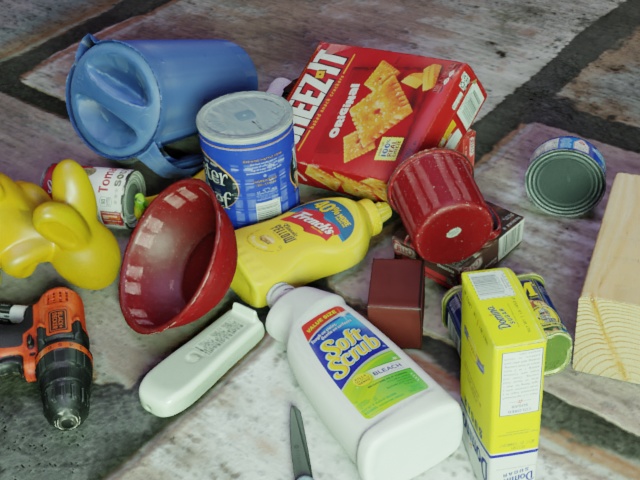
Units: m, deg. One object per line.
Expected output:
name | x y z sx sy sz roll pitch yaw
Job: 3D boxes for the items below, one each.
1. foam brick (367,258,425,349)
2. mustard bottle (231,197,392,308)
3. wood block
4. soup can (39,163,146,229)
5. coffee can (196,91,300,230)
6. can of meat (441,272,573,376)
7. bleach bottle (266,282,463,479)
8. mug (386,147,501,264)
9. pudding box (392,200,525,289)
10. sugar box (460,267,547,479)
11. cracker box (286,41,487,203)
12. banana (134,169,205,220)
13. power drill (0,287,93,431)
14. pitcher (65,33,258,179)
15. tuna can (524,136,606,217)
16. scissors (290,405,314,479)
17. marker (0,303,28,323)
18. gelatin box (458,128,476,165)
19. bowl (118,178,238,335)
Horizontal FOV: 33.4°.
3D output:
foam brick | 0.074 0.061 1.026 0.051 0.053 0.078 1 35 7
mustard bottle | -0.007 0.001 1.112 0.191 0.058 0.096 -23 39 -24
wood block | 0.304 0.032 1.008 0.090 0.091 0.205 10 39 19
soup can | -0.255 -0.049 1.200 0.102 0.068 0.068 5 37 12
coffee can | -0.075 -0.075 1.154 0.103 0.140 0.103 -3 36 2
can of meat | 0.172 0.083 0.983 0.102 0.057 0.084 -9 39 -6
bleach bottle | 0.016 0.113 0.955 0.102 0.068 0.251 -22 37 -23
mug | 0.130 -0.028 1.058 0.117 0.093 0.081 16 35 -29
pudding box | 0.145 0.000 1.113 0.090 0.039 0.113 28 48 36
sugar box | 0.140 0.118 0.836 0.048 0.176 0.093 -6 35 -6
cracker box | 0.055 -0.132 1.198 0.214 0.072 0.164 17 70 39
banana | -0.144 -0.055 1.202 0.037 0.070 0.197 54 44 3
power drill | -0.304 0.121 0.983 0.187 0.057 0.184 -8 32 -10
pitcher | -0.171 -0.169 1.272 0.145 0.149 0.242 15 19 25
tuna can | 0.266 -0.069 1.155 0.086 0.086 0.033 6 36 14
scissors | 0.007 0.209 0.861 0.096 0.016 0.201 3 37 8
marker | -0.352 0.070 1.088 0.121 0.020 0.020 5 37 14
gelatin box | 0.139 -0.106 1.230 0.030 0.073 0.089 -27 42 -29
bowl | -0.131 0.023 1.056 0.055 0.162 0.162 24 18 -38
